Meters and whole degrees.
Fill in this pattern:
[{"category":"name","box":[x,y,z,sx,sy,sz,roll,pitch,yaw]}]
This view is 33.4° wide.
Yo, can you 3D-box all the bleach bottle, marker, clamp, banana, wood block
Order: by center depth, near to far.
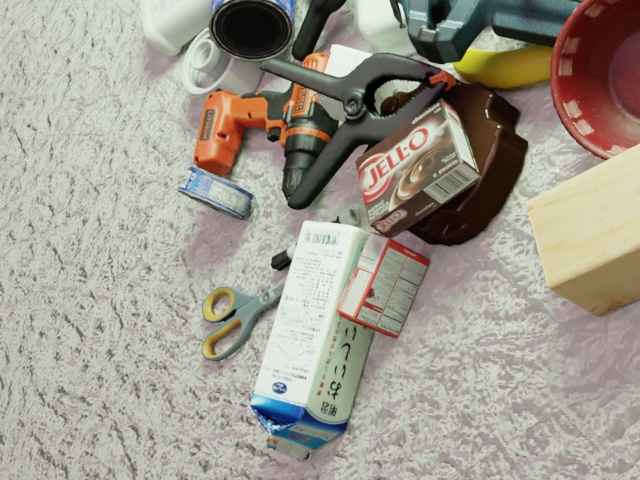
[{"category":"wood block","box":[0.286,-0.026,0.869,0.206,0.090,0.090,-29,54,31]},{"category":"banana","box":[0.201,-0.183,1.053,0.198,0.037,0.069,4,74,43]},{"category":"clamp","box":[0.033,-0.141,1.081,0.210,0.036,0.164,-23,79,25]},{"category":"marker","box":[-0.008,0.001,1.174,0.121,0.020,0.020,-32,53,29]},{"category":"clamp","box":[0.006,-0.281,1.236,0.172,0.039,0.120,157,117,-70]},{"category":"bleach bottle","box":[-0.128,-0.349,1.408,0.251,0.068,0.102,-28,56,28]}]

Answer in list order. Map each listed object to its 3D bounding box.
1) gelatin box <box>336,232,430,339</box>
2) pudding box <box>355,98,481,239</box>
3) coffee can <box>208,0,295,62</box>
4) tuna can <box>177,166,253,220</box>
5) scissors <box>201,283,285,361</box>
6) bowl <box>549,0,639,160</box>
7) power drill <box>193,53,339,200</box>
[{"category":"gelatin box","box":[0.062,0.045,1.053,0.030,0.073,0.089,23,88,45]},{"category":"pudding box","box":[0.091,-0.067,1.016,0.114,0.039,0.090,-33,45,24]},{"category":"coffee can","box":[-0.079,-0.302,1.296,0.103,0.102,0.140,-27,45,31]},{"category":"tuna can","box":[-0.123,-0.055,1.257,0.086,0.086,0.034,21,85,45]},{"category":"scissors","box":[-0.069,0.058,1.208,0.202,0.016,0.096,-44,48,19]},{"category":"bowl","box":[0.285,-0.145,0.925,0.162,0.055,0.162,5,99,34]},{"category":"power drill","box":[-0.062,-0.121,1.252,0.188,0.057,0.184,-4,65,38]}]
